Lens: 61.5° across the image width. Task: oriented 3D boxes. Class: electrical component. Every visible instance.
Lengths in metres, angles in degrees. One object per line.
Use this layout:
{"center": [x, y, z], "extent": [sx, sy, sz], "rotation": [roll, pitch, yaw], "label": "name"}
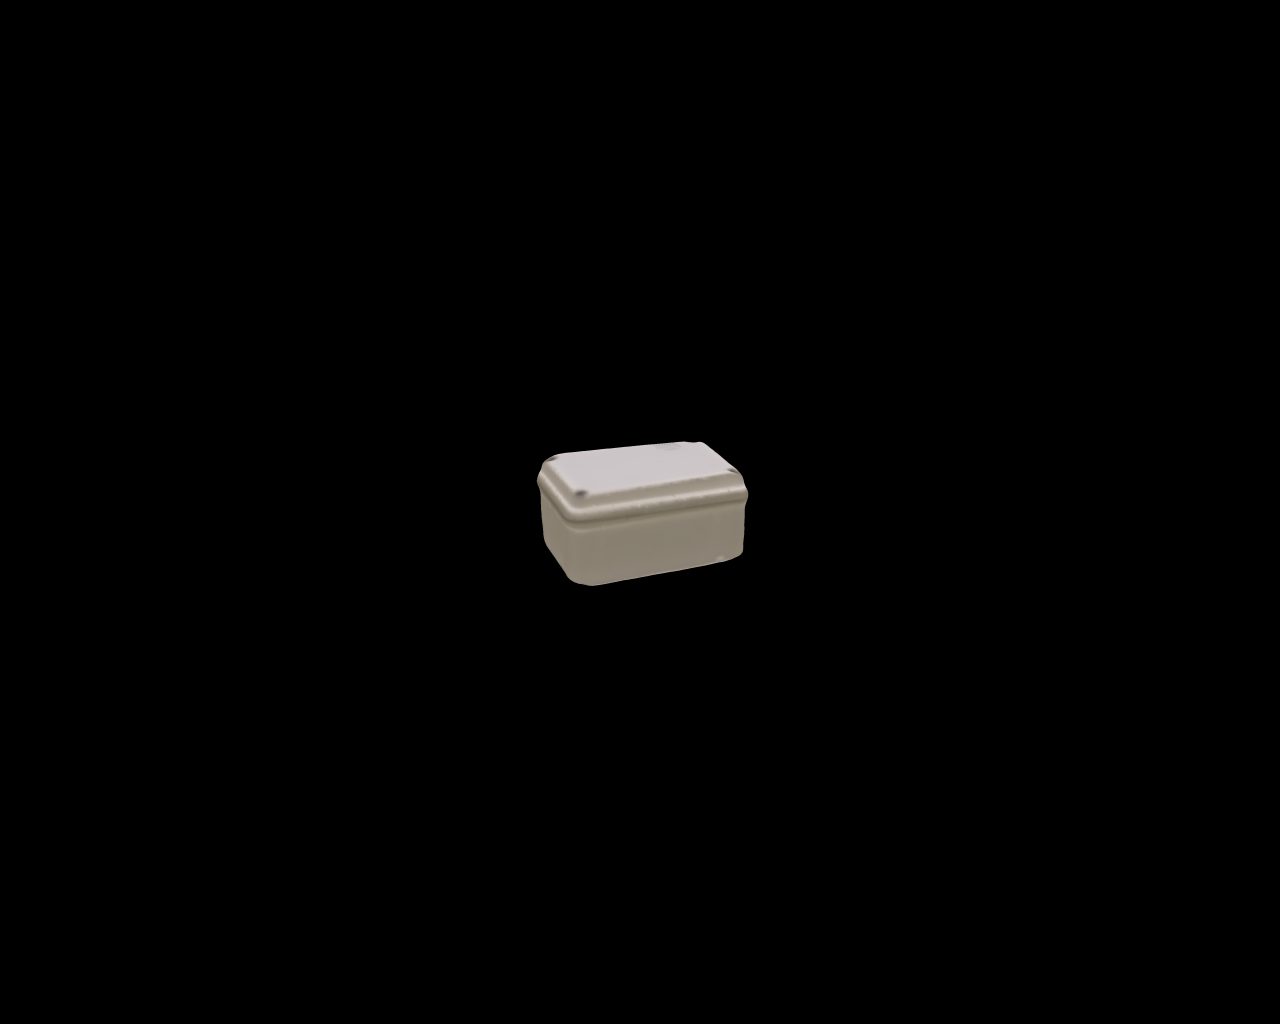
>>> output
{"center": [0.001, -0.003, 0.650], "extent": [0.113, 0.057, 0.078], "rotation": [-8, 24, -18], "label": "electrical component"}
